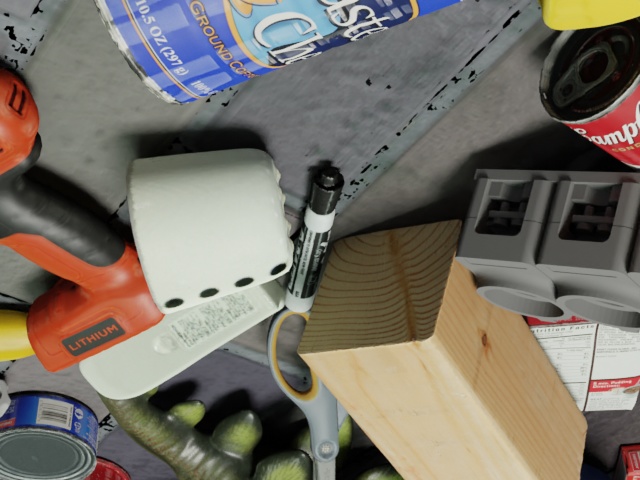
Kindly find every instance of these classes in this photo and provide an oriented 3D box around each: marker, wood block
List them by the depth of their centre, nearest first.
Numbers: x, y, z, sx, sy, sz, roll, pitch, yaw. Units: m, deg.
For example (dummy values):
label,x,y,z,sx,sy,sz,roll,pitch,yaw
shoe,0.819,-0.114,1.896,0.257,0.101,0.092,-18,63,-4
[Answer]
label,x,y,z,sx,sy,sz,roll,pitch,yaw
marker,-0.004,0.001,0.640,0.020,0.020,0.121,4,139,-9
wood block,0.085,0.093,0.663,0.090,0.090,0.206,-10,133,33

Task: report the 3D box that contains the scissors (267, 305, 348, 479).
label,x,y,z,sx,sy,sz,roll,pitch,yaw
scissors,0.020,0.128,0.728,0.096,0.016,0.202,-18,111,-4

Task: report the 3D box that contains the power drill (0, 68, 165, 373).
label,x,y,z,sx,sy,sz,roll,pitch,yaw
power drill,-0.189,0.003,0.602,0.185,0.057,0.187,-24,136,23

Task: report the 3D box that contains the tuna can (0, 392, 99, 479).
label,x,y,z,sx,sy,sz,roll,pitch,yaw
tuna can,-0.207,0.148,0.791,0.086,0.034,0.086,-2,140,-2

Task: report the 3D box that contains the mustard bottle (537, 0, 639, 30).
label,x,y,z,sx,sy,sz,roll,pitch,yaw
mustard bottle,0.187,-0.145,0.448,0.191,0.058,0.096,-6,131,3

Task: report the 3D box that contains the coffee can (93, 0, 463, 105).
label,x,y,z,sx,sy,sz,roll,pitch,yaw
coffee can,-0.011,-0.124,0.427,0.140,0.103,0.102,-17,138,17

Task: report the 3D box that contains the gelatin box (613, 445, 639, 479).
label,x,y,z,sx,sy,sz,roll,pitch,yaw
gelatin box,0.284,0.201,0.886,0.073,0.030,0.089,-5,140,3

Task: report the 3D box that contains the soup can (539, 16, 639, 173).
label,x,y,z,sx,sy,sz,roll,pitch,yaw
soup can,0.168,-0.068,0.532,0.102,0.068,0.069,26,132,-31

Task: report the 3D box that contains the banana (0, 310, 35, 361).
label,x,y,z,sx,sy,sz,roll,pitch,yaw
banana,-0.261,0.044,0.662,0.197,0.037,0.070,25,135,-29

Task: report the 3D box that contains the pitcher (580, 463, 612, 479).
label,x,y,z,sx,sy,sz,roll,pitch,yaw
pitcher,0.166,0.243,0.775,0.145,0.242,0.149,-37,87,15

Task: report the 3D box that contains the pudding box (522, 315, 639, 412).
label,x,y,z,sx,sy,sz,roll,pitch,yaw
pudding box,0.174,0.074,0.723,0.090,0.039,0.113,-3,138,4

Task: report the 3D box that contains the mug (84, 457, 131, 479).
label,x,y,z,sx,sy,sz,roll,pitch,yaw
mug,-0.211,0.230,0.850,0.117,0.081,0.093,-6,140,3
